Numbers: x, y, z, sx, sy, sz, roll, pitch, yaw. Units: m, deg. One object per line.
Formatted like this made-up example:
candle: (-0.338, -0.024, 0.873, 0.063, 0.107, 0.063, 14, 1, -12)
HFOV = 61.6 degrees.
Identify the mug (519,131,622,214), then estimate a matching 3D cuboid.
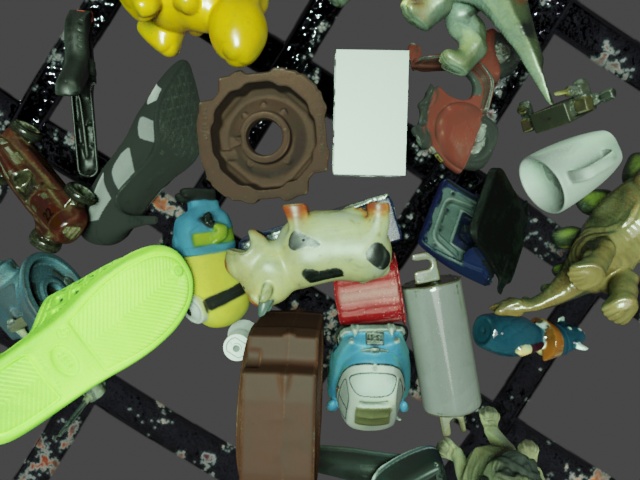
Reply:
mug: (0.321, -0.095, 0.665, 0.107, 0.109, 0.080, -31, 90, -10)

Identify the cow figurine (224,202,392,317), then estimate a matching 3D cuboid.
cow figurine: (-0.013, 0.020, 0.626, 0.195, 0.085, 0.127, -3, 88, 0)

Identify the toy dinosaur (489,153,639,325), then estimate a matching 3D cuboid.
toy dinosaur: (0.399, -0.046, 0.612, 0.471, 0.199, 0.105, -34, 103, 13)

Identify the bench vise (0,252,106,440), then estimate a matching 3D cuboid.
bench vise: (-0.301, 0.097, 0.677, 0.241, 0.129, 0.223, -28, 96, 7)

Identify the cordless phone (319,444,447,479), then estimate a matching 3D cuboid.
cordless phone: (0.075, 0.333, 0.715, 0.184, 0.089, 0.146, 1, 126, 23)

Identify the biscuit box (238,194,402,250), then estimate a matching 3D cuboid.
biscuit box: (-0.001, -0.002, 0.693, 0.203, 0.059, 0.062, -17, 95, 1)

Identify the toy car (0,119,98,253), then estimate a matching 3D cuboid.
toy car: (-0.358, -0.072, 0.668, 0.202, 0.053, 0.089, 44, 101, 20)

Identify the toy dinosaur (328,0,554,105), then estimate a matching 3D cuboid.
toy dinosaur: (0.130, -0.323, 0.605, 0.405, 0.131, 0.192, 36, 96, 10)

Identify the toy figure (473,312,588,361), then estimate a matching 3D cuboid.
toy figure: (0.273, 0.124, 0.696, 0.154, 0.058, 0.064, 10, 61, -19)

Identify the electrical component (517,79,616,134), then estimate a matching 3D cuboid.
electrical component: (0.297, -0.166, 0.664, 0.078, 0.102, 0.045, -27, 97, -23)

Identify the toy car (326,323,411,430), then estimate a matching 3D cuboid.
toy car: (0.064, 0.176, 0.658, 0.109, 0.103, 0.161, 1, 134, -2)

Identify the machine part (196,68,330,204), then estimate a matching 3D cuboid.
machine part: (-0.070, -0.130, 0.687, 0.179, 0.056, 0.179, 0, 95, 1)

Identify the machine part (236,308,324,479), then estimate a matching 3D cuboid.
machine part: (-0.042, 0.191, 0.638, 0.087, 0.201, 0.201, 3, 95, 3)

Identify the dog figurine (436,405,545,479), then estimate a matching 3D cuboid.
dog figurine: (0.237, 0.315, 0.651, 0.172, 0.190, 0.121, 41, 94, -4)

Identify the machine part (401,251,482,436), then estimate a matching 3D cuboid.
machine part: (0.158, 0.134, 0.694, 0.079, 0.079, 0.243, -10, 93, 1)

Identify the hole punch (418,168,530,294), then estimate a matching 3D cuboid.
hole punch: (0.194, -0.014, 0.669, 0.115, 0.092, 0.142, 45, 56, -31)

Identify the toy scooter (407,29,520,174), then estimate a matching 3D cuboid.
toy scooter: (0.163, -0.180, 0.672, 0.135, 0.075, 0.183, 16, 92, 1)

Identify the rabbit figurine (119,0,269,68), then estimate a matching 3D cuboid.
rabbit figurine: (-0.127, -0.274, 0.647, 0.173, 0.121, 0.162, 38, 71, 17)

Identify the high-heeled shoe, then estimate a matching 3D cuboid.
high-heeled shoe: (-0.240, -0.112, 0.699, 0.145, 0.086, 0.248, 3, 74, 31)

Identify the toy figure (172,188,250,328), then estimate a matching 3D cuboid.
toy figure: (-0.141, 0.023, 0.687, 0.089, 0.082, 0.180, -5, 92, 0)
